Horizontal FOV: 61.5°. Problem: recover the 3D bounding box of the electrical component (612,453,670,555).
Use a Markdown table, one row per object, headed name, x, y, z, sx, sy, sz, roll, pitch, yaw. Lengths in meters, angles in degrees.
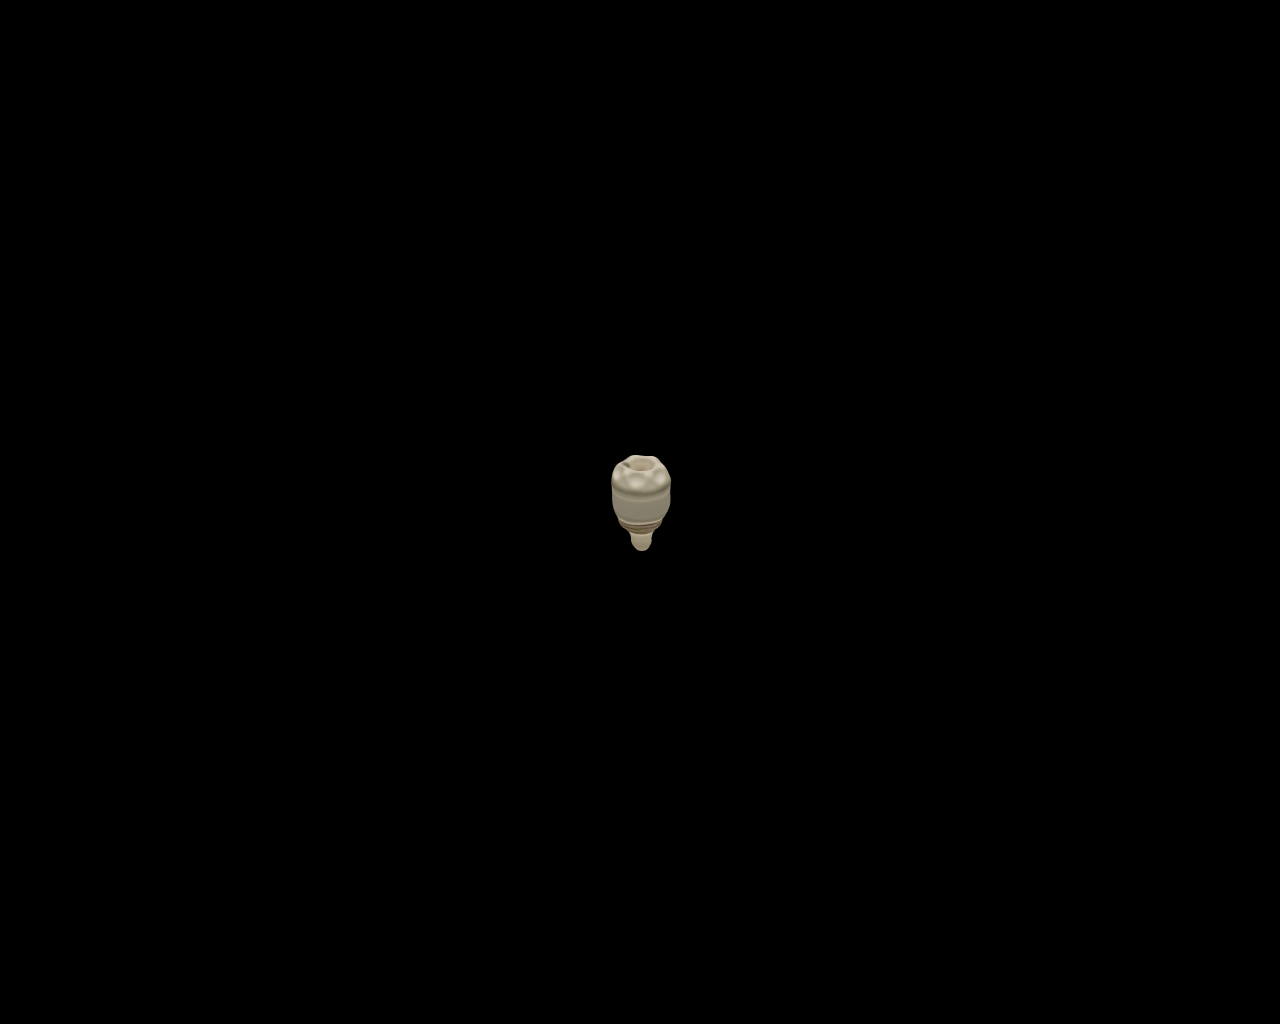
| name | x | y | z | sx | sy | sz | roll | pitch | yaw |
| --- | --- | --- | --- | --- | --- | --- | --- | --- | --- |
| electrical component | 0.001 | -0.003 | 0.650 | 0.035 | 0.061 | 0.035 | 0 | 31 | 0 |
